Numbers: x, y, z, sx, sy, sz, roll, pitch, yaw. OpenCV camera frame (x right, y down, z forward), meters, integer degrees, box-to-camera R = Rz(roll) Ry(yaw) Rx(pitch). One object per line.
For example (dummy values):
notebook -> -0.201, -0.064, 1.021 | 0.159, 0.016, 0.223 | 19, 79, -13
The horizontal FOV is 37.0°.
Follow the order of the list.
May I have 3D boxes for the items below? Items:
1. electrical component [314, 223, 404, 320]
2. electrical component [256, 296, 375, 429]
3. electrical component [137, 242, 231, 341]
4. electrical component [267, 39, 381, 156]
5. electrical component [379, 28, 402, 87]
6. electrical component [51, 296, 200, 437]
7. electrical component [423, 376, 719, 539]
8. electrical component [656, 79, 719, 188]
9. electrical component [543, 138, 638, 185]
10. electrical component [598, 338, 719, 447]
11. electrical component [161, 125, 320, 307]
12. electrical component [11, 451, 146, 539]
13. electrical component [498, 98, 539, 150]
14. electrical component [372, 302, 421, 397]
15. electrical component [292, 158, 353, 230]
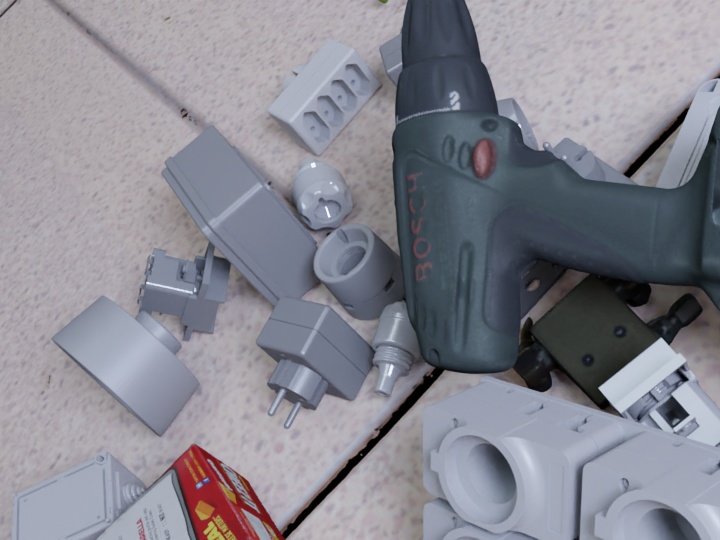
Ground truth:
electrical component -> 0.000, 0.000, 0.760 | 0.055, 0.047, 0.055 | -21, 47, 23
electrical component -> -0.037, 0.068, 0.720 | 0.047, 0.065, 0.076 | 10, 64, 42
electrical component -> -0.137, 0.014, 0.832 | 0.081, 0.064, 0.042 | 118, 160, -49
electrical component -> -0.040, -0.152, 0.914 | 0.083, 0.047, 0.076 | -50, 43, -6
electrical component -> 0.054, -0.181, 0.866 | 0.066, 0.047, 0.076 | -28, 43, 16
electrical component -> -0.167, 0.065, 0.795 | 0.060, 0.108, 0.108 | -48, 42, -15
electrical component -> 0.114, 0.130, 0.515 | 0.060, 0.105, 0.186 | -16, 21, -43
electrical component -> 0.223, -0.049, 0.621 | 0.078, 0.057, 0.113 | 10, 63, 42
electrical component -> 0.137, -0.053, 0.677 | 0.047, 0.075, 0.083 | -43, 42, 0
electrical component -> 0.163, 0.076, 0.558 | 0.042, 0.081, 0.063 | -39, 65, 6
electrical component -> -0.085, -0.039, 0.813 | 0.056, 0.108, 0.108 | -40, 42, -1
electrical component -> -0.188, 0.178, 0.756 | 0.096, 0.061, 0.061 | -25, 44, 8
electrical component -> 0.086, -0.073, 0.757 | 0.077, 0.043, 0.079 | -26, 45, 19
electrical component -> 0.024, 0.054, 0.708 | 0.035, 0.035, 0.061 | 0, 59, 37
electrical component -> -0.032, -0.064, 0.840 | 0.043, 0.043, 0.062 | -34, 42, 10
